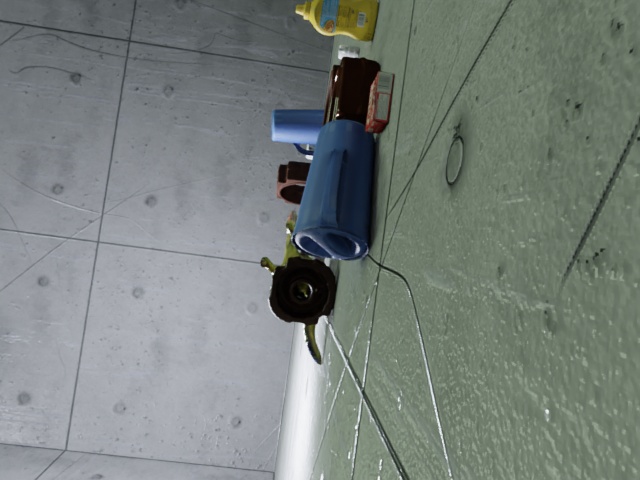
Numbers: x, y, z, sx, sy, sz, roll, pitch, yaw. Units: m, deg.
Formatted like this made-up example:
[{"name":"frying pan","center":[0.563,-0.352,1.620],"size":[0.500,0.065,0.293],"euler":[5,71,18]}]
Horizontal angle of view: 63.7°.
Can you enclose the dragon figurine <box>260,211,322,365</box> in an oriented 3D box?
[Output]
[{"name":"dragon figurine","center":[-0.032,0.119,1.459],"size":[0.245,0.121,0.409],"euler":[-25,-83,-60]}]

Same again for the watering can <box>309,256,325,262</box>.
[{"name":"watering can","center":[0.004,-0.071,1.415],"size":[0.219,0.104,0.356],"euler":[101,174,-54]}]
